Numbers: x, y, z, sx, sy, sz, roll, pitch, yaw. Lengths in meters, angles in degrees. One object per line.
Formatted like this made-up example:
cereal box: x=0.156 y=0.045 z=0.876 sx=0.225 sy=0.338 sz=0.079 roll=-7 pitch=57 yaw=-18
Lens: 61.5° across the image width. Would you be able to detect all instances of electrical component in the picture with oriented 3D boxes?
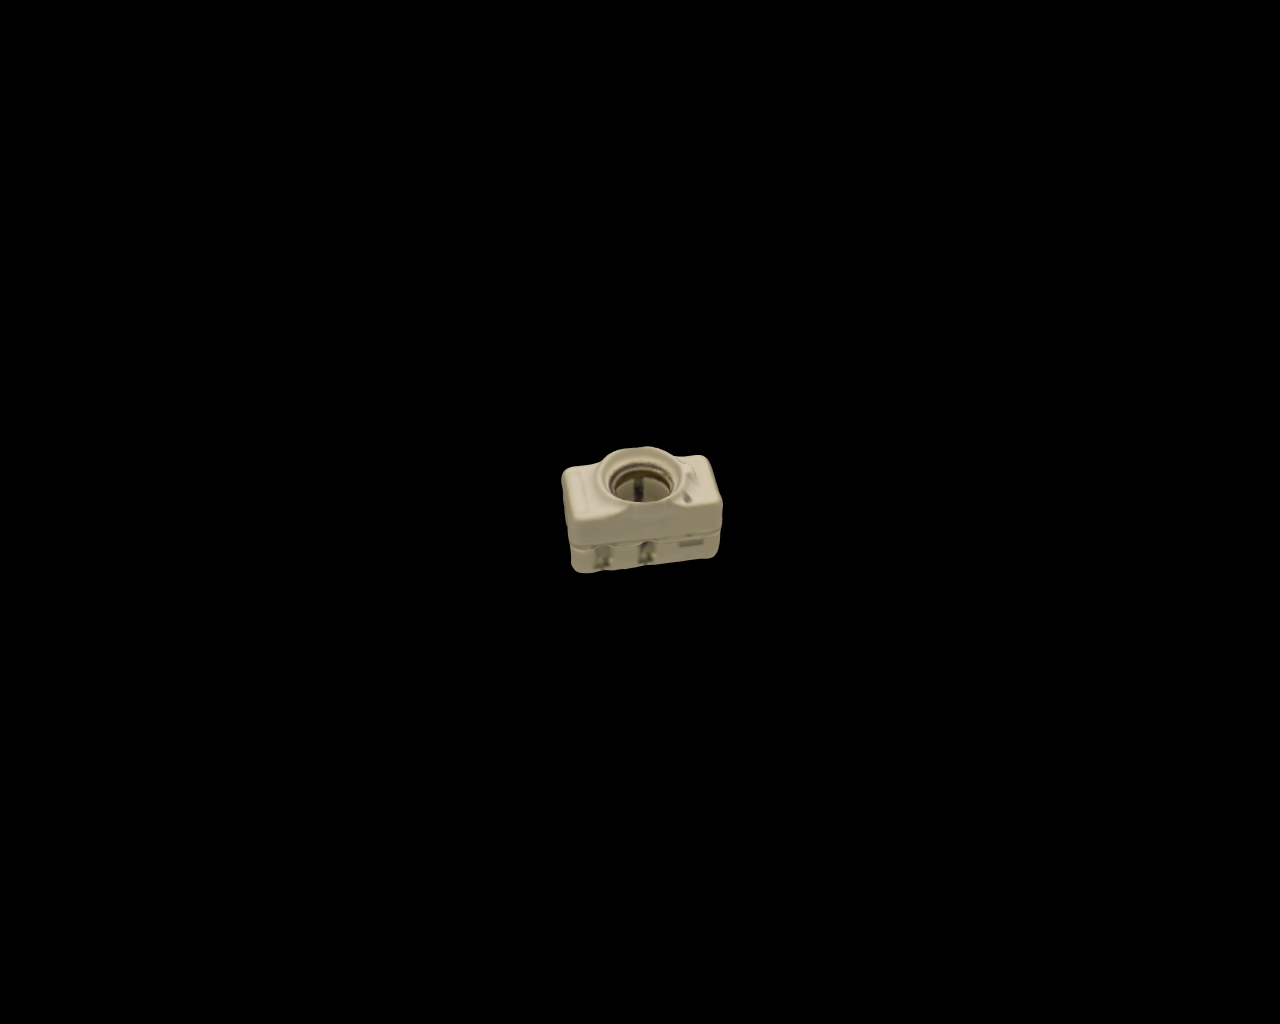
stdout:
electrical component: x=0.001 y=-0.003 z=0.650 sx=0.089 sy=0.055 sz=0.050 roll=-6 pitch=43 yaw=-7
